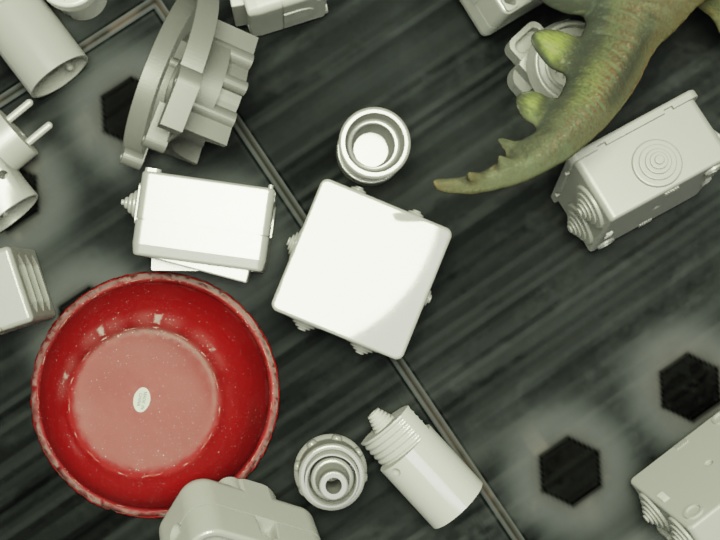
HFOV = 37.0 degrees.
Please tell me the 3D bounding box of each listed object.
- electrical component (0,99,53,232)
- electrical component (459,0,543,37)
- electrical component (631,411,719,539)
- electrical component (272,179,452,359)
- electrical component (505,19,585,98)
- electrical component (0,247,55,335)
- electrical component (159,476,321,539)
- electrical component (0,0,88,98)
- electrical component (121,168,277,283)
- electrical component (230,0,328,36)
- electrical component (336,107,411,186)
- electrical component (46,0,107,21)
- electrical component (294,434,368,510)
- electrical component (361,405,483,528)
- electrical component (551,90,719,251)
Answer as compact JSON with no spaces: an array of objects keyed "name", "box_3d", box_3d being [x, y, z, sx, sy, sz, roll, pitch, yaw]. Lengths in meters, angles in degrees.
[{"name":"electrical component","box_3d":[-0.231,-0.074,0.678,0.079,0.044,0.077,-40,92,-3]},{"name":"electrical component","box_3d":[0.107,-0.204,0.696,0.096,0.061,0.061,-32,91,-12]},{"name":"electrical component","box_3d":[0.230,0.138,0.676,0.100,0.100,0.048,-37,104,-3]},{"name":"electrical component","box_3d":[0.000,0.000,0.689,0.100,0.048,0.099,22,88,-3]},{"name":"electrical component","box_3d":[0.132,-0.128,0.695,0.058,0.057,0.078,-43,92,-3]},{"name":"electrical component","box_3d":[-0.239,0.020,0.665,0.077,0.066,0.047,-18,91,-4]},{"name":"electrical component","box_3d":[-0.072,0.169,0.663,0.095,0.059,0.053,23,109,-27]},{"name":"electrical component","box_3d":[-0.215,-0.154,0.681,0.043,0.043,0.081,-37,91,-3]},{"name":"electrical component","box_3d":[-0.103,-0.027,0.676,0.096,0.062,0.061,8,89,-3]},{"name":"electrical component","box_3d":[-0.063,-0.204,0.682,0.061,0.062,0.096,-18,90,-4]},{"name":"electrical component","box_3d":[0.007,-0.078,0.687,0.045,0.055,0.045,0,89,-4]},{"name":"electrical component","box_3d":[-0.181,-0.181,0.682,0.040,0.046,0.040,0,89,-4]},{"name":"electrical component","box_3d":[-0.018,0.130,0.678,0.048,0.062,0.048,0,89,-4]},{"name":"electrical component","box_3d":[0.036,0.121,0.691,0.043,0.043,0.081,-43,92,-3]},{"name":"electrical component","box_3d":[0.175,-0.058,0.677,0.100,0.099,0.048,-28,78,-3]}]
